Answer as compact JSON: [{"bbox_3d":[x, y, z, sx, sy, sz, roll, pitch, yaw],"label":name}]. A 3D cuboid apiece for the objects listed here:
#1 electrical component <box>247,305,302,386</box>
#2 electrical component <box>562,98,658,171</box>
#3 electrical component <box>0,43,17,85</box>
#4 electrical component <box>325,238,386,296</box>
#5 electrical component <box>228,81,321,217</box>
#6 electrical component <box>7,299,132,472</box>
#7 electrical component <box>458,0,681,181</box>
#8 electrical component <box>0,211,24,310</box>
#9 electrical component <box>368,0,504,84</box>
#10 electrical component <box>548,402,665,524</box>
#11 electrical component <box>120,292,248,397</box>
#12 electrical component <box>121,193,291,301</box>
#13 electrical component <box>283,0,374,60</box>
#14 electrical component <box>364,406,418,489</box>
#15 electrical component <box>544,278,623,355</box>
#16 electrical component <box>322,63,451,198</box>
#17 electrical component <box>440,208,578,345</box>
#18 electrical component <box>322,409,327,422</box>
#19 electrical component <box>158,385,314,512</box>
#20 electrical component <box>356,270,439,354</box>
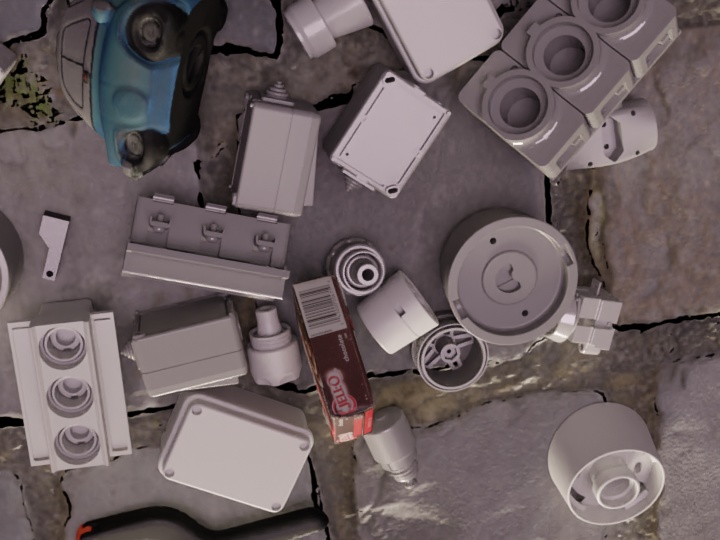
[{"bbox_3d":[-0.072,0.060,0.881,0.043,0.043,0.062,-11,108,-6],"label":"electrical component"},{"bbox_3d":[0.193,-0.127,0.866,0.077,0.043,0.079,-14,109,-5],"label":"electrical component"},{"bbox_3d":[-0.301,-0.132,0.773,0.062,0.061,0.096,36,107,-18],"label":"electrical component"},{"bbox_3d":[0.000,0.000,0.862,0.048,0.062,0.048,-1,97,-12],"label":"electrical component"},{"bbox_3d":[-0.061,-0.095,0.822,0.061,0.061,0.096,9,106,-13],"label":"electrical component"},{"bbox_3d":[-0.227,0.089,0.852,0.079,0.063,0.121,-6,109,-8],"label":"electrical component"},{"bbox_3d":[0.159,-0.157,0.819,0.089,0.062,0.150,43,98,18],"label":"electrical component"},{"bbox_3d":[-0.313,0.000,0.809,0.108,0.060,0.108,-3,108,-9],"label":"electrical component"},{"bbox_3d":[0.049,-0.206,0.808,0.078,0.057,0.113,-30,110,1],"label":"electrical component"},{"bbox_3d":[0.223,0.178,0.972,0.099,0.064,0.099,-5,122,-7],"label":"electrical component"},{"bbox_3d":[-0.141,0.063,0.859,0.096,0.061,0.061,-13,110,-5],"label":"electrical component"},{"bbox_3d":[-0.119,-0.017,0.835,0.121,0.079,0.063,10,84,-13],"label":"electrical component"},{"bbox_3d":[-0.024,-0.190,0.807,0.055,0.045,0.045,-31,110,1],"label":"electrical component"},{"bbox_3d":[0.030,0.155,0.930,0.040,0.040,0.078,-24,110,-1],"label":"electrical component"},{"bbox_3d":[0.186,0.039,0.918,0.055,0.048,0.066,7,106,-20],"label":"electrical component"},{"bbox_3d":[0.015,-0.104,0.833,0.062,0.061,0.096,31,100,-18],"label":"electrical component"},{"bbox_3d":[0.118,0.001,0.885,0.108,0.060,0.108,-3,108,-9],"label":"electrical component"},{"bbox_3d":[-0.012,0.122,0.901,0.035,0.061,0.035,-3,108,-9],"label":"electrical component"},{"bbox_3d":[-0.104,0.145,0.895,0.113,0.057,0.078,21,103,-16],"label":"electrical component"},{"bbox_3d":[0.030,0.036,0.885,0.047,0.055,0.055,-36,110,7],"label":"electrical component"}]
